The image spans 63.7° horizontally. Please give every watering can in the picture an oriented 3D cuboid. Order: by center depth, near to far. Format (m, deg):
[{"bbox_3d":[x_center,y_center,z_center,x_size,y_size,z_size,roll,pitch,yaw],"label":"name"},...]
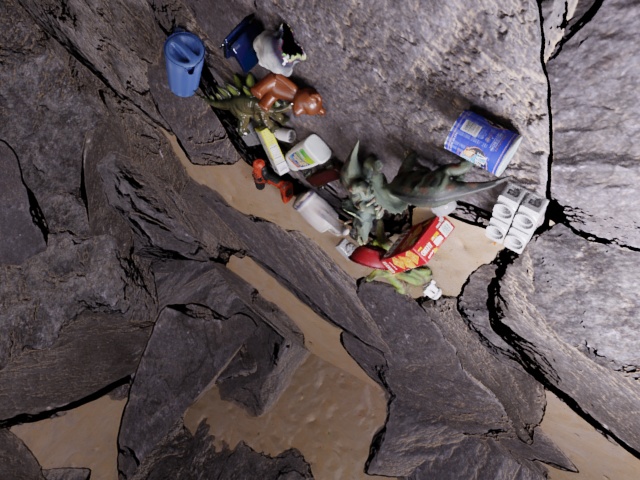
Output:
[{"bbox_3d":[0.006,-0.096,1.911,0.223,0.104,0.348,43,175,-8],"label":"watering can"}]

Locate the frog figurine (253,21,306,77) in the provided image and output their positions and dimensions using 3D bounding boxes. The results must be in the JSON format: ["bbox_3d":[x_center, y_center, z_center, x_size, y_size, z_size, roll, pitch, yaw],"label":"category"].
[{"bbox_3d":[-0.134,-0.514,1.438,0.158,0.125,0.136,-9,146,46],"label":"frog figurine"}]

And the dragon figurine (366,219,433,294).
[{"bbox_3d":[0.292,0.083,1.869,0.243,0.125,0.401,17,148,10],"label":"dragon figurine"}]
